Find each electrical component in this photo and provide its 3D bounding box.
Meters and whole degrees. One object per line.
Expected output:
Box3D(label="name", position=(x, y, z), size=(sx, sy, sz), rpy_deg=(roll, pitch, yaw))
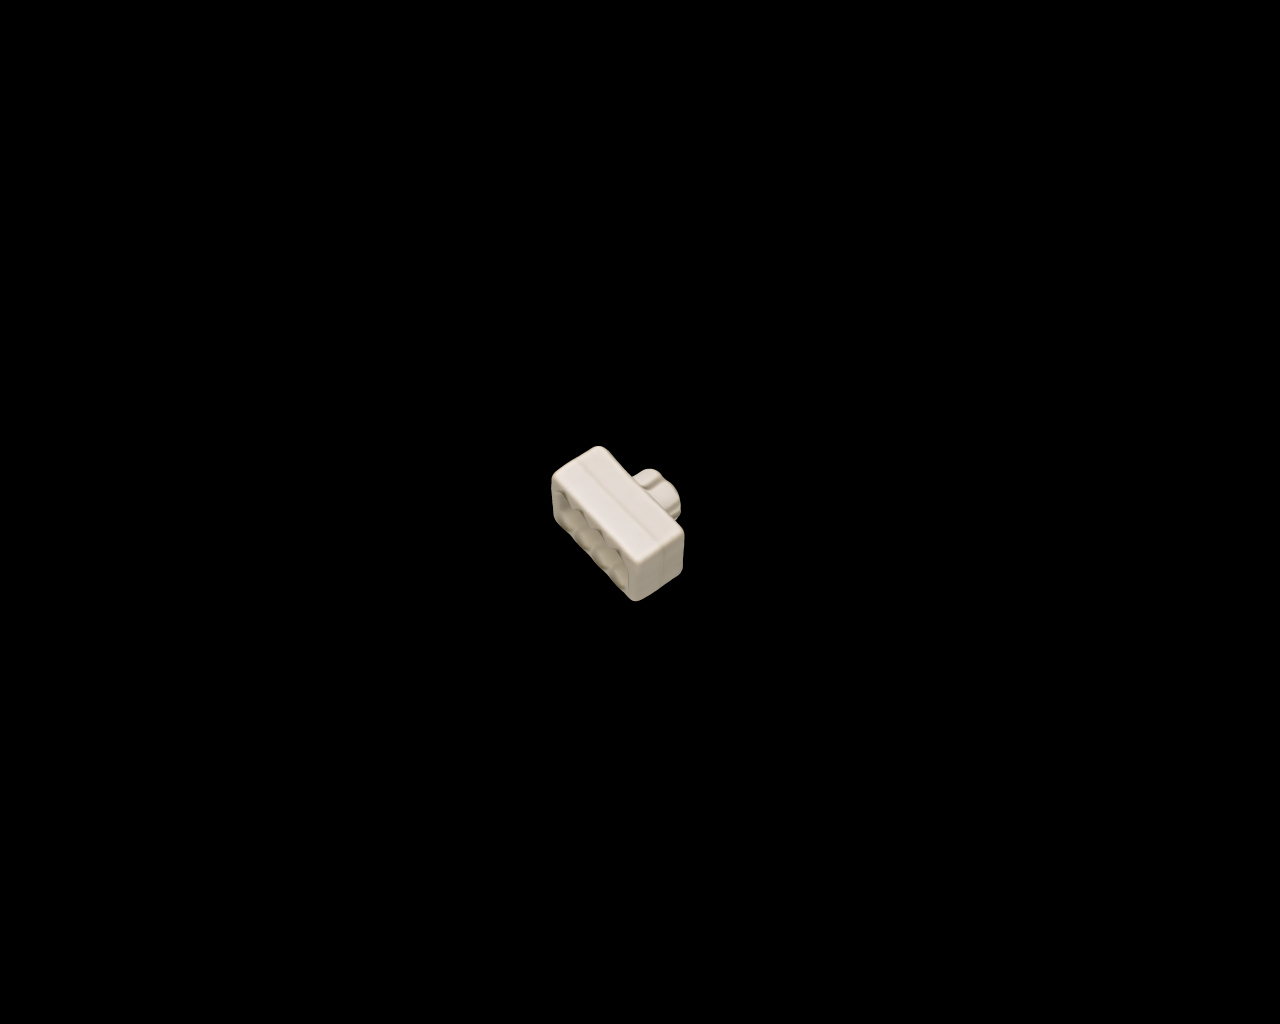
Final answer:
Box3D(label="electrical component", position=(0.001, -0.003, 0.650), size=(0.076, 0.083, 0.047), rpy_deg=(-33, -28, -20))
